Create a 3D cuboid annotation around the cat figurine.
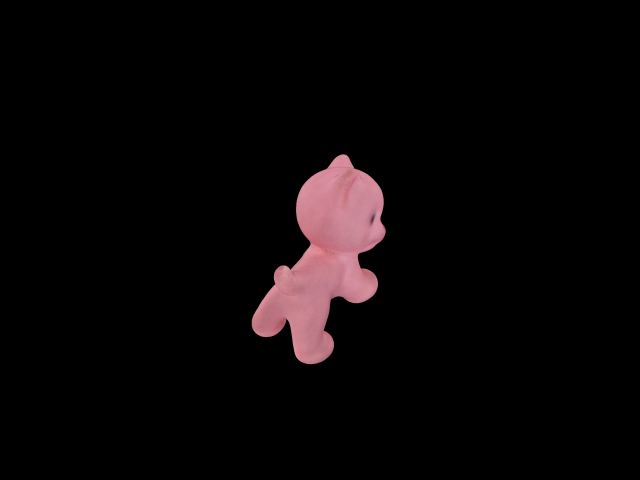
[{"bbox_3d":[0.004,0.001,0.400,0.067,0.118,0.128,22,49,21],"label":"cat figurine"}]
